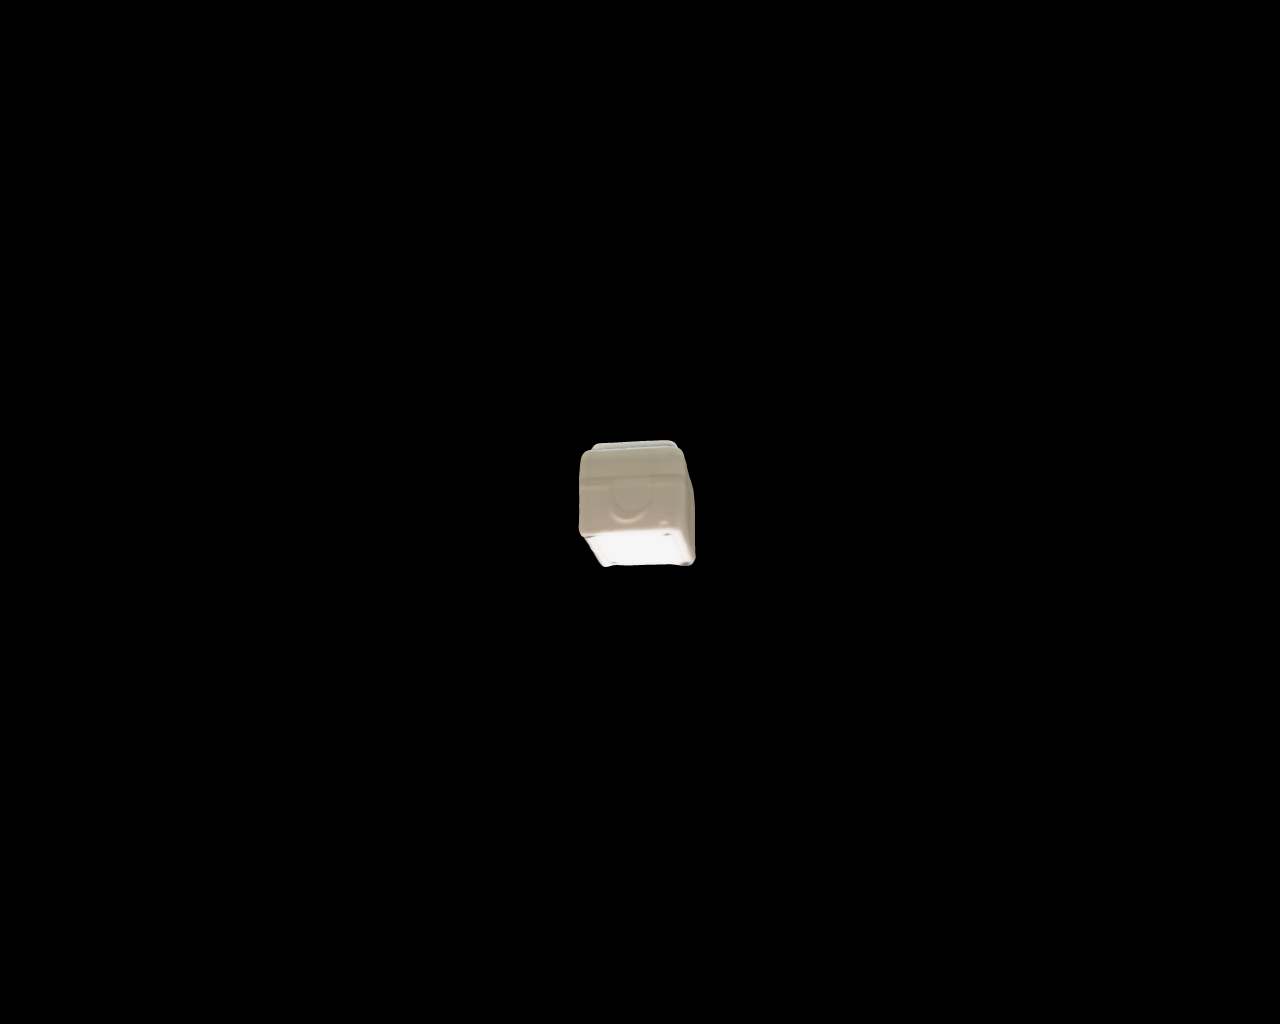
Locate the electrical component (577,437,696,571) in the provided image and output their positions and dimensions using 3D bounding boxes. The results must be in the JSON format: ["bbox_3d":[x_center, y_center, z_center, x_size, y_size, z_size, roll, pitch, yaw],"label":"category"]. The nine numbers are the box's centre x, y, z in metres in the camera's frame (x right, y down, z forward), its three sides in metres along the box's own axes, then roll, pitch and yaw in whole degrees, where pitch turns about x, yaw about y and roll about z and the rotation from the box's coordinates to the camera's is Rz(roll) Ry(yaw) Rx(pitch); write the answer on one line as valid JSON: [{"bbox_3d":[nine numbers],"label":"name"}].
[{"bbox_3d":[0.001,-0.003,0.650,0.062,0.061,0.096,-2,-18,7],"label":"electrical component"}]
